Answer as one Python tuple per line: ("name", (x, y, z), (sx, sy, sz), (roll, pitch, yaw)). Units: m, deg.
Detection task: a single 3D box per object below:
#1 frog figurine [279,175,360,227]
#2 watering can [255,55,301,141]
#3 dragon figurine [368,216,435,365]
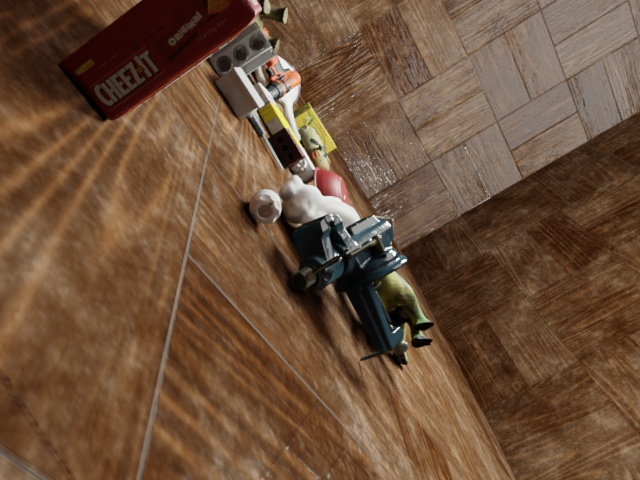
("frog figurine", (0.003, -0.045, 0.889), (0.158, 0.122, 0.139), (69, 27, -12))
("watering can", (-0.119, -0.458, 1.589), (0.226, 0.103, 0.347), (-31, 101, -77))
("dragon figurine", (0.132, 0.087, 1.015), (0.402, 0.122, 0.248), (77, 2, -60))
